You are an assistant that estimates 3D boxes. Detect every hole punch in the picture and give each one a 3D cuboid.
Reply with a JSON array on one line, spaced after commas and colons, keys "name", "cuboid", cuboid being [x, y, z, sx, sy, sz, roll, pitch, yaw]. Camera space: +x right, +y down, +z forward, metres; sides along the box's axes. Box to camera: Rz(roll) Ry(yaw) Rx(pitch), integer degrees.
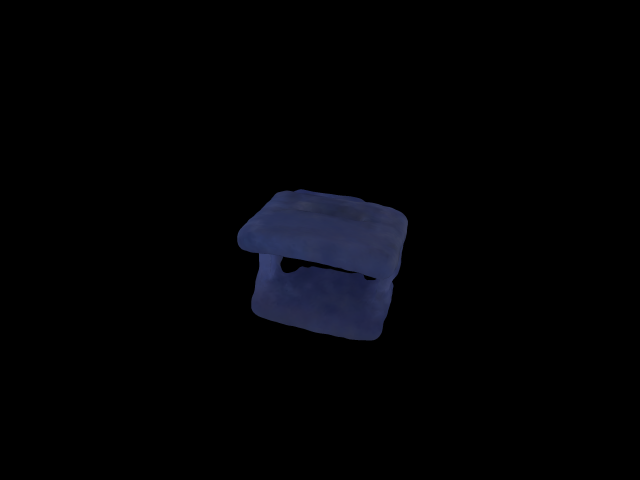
[{"name": "hole punch", "cuboid": [0.004, 0.001, 0.400, 0.108, 0.091, 0.101, 11, 51, 9]}]
